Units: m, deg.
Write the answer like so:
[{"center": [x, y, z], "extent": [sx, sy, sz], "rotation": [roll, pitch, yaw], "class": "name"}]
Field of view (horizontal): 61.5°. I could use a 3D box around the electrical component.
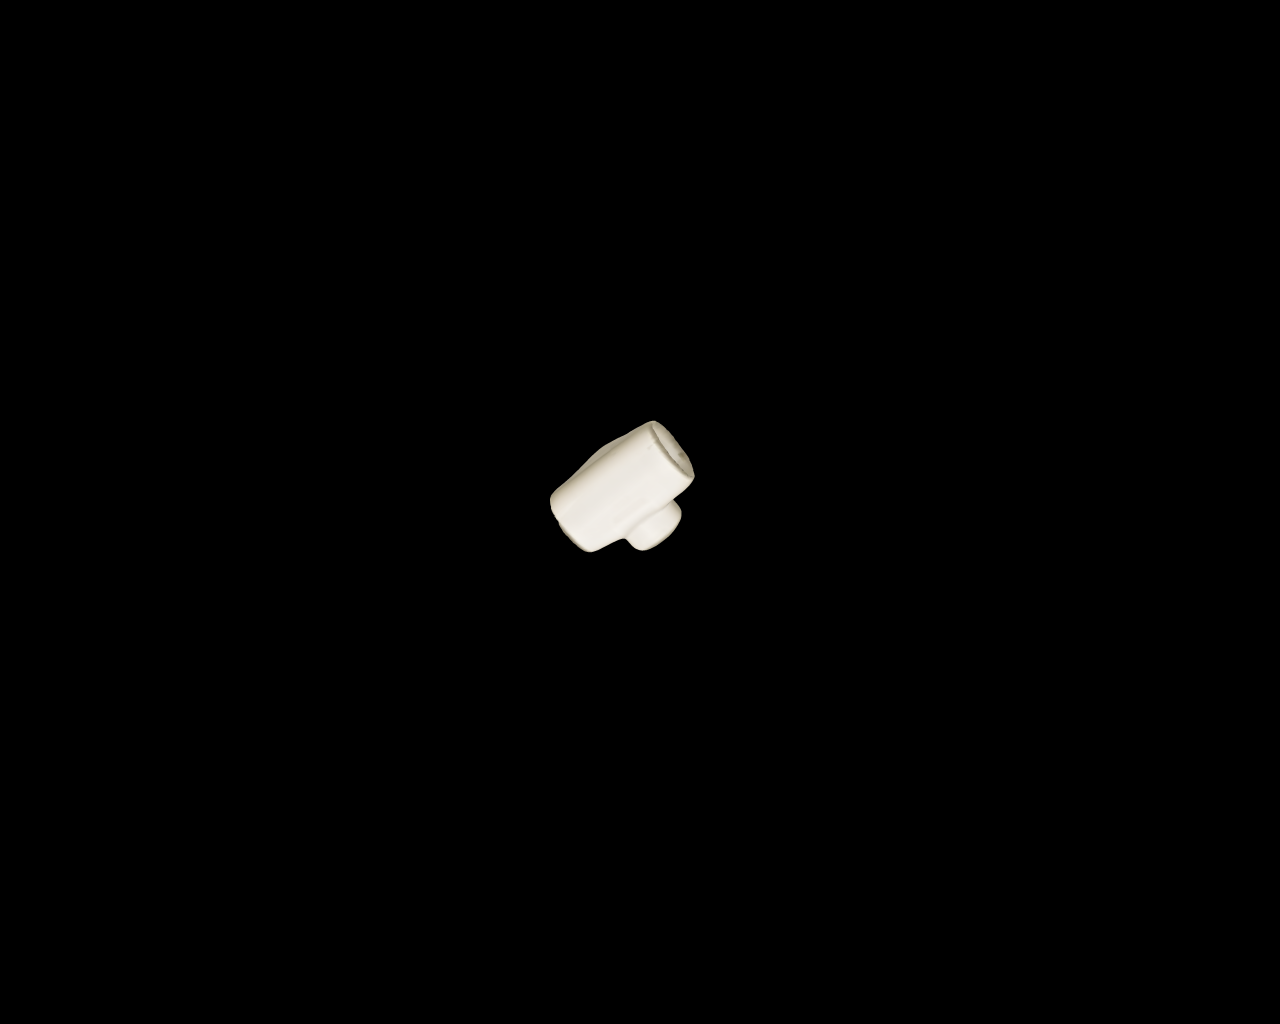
[{"center": [0.001, -0.003, 0.650], "extent": [0.077, 0.079, 0.043], "rotation": [-37, 19, 15], "class": "electrical component"}]
